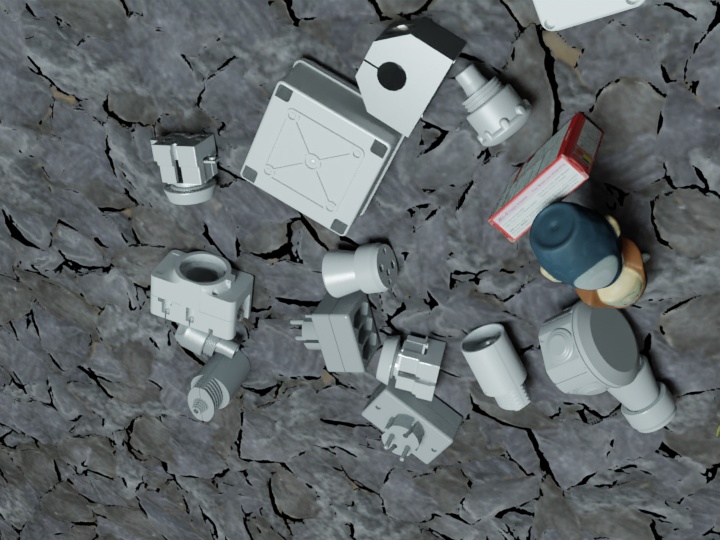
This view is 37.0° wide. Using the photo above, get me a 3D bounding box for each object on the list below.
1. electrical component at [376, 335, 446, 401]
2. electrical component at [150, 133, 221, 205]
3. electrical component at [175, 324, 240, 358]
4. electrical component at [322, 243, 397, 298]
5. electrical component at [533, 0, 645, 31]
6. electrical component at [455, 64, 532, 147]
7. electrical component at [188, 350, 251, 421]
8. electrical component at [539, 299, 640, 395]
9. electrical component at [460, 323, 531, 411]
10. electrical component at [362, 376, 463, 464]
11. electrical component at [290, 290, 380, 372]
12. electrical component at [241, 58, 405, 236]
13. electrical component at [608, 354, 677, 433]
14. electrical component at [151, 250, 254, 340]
[{"bbox_3d":[0.047,0.088,1.009,0.055,0.048,0.066,14,127,6],"label":"electrical component"},{"bbox_3d":[-0.157,-0.092,0.977,0.066,0.048,0.055,5,116,22],"label":"electrical component"},{"bbox_3d":[-0.152,0.067,1.085,0.062,0.043,0.043,28,129,3],"label":"electrical component"},{"bbox_3d":[0.000,0.000,0.969,0.055,0.045,0.045,-8,119,28],"label":"electrical component"},{"bbox_3d":[0.148,-0.229,0.737,0.078,0.057,0.113,-12,117,30],"label":"electrical component"},{"bbox_3d":[0.100,-0.131,0.836,0.048,0.048,0.062,-35,97,37],"label":"electrical component"},{"bbox_3d":[-0.148,0.118,1.093,0.043,0.081,0.043,12,126,17],"label":"electrical component"},{"bbox_3d":[0.194,0.065,0.905,0.080,0.080,0.051,48,134,-12],"label":"electrical component"},{"bbox_3d":[0.128,0.094,0.976,0.043,0.043,0.081,-16,115,32],"label":"electrical component"},{"bbox_3d":[0.044,0.152,1.033,0.083,0.075,0.047,38,129,-3],"label":"electrical component"},{"bbox_3d":[-0.030,0.057,1.020,0.077,0.047,0.065,-1,122,25],"label":"electrical component"},{"bbox_3d":[-0.030,-0.103,0.905,0.109,0.056,0.108,31,129,2],"label":"electrical component"},{"bbox_3d":[0.243,0.107,0.933,0.045,0.045,0.055,-26,109,35],"label":"electrical component"},{"bbox_3d":[-0.154,0.020,1.048,0.089,0.050,0.055,18,128,11],"label":"electrical component"}]
